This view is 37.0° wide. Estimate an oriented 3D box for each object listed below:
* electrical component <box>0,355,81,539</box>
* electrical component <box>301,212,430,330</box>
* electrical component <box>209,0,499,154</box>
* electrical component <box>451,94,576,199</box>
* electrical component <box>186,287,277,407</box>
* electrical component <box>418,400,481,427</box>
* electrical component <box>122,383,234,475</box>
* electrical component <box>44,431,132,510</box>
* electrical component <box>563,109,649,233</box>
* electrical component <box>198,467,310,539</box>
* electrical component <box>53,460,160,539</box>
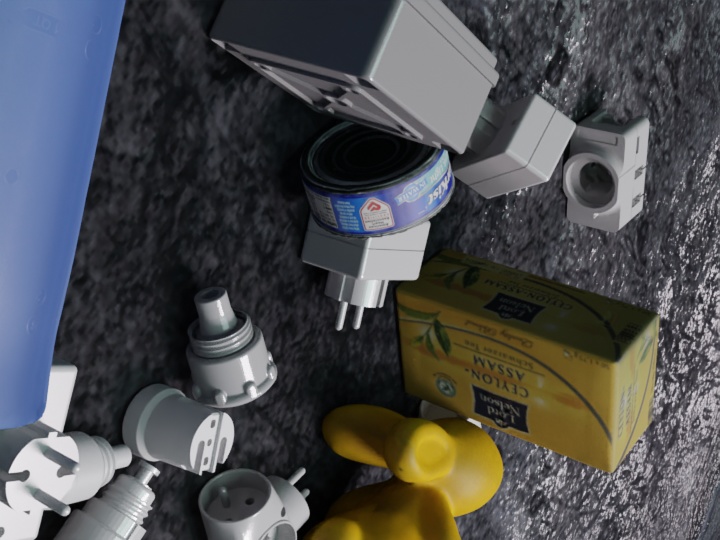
[{"bbox_3d":[-0.148,0.081,0.464,0.047,0.076,0.083,7,99,-56],"label":"electrical component"},{"bbox_3d":[0.000,0.000,0.662,0.066,0.047,0.076,1,104,-55],"label":"electrical component"},{"bbox_3d":[-0.001,-0.112,0.553,0.109,0.109,0.056,26,86,-56],"label":"electrical component"},{"bbox_3d":[0.087,-0.093,0.728,0.076,0.083,0.047,33,74,-16],"label":"electrical component"},{"bbox_3d":[-0.073,0.040,0.581,0.048,0.048,0.062,-37,126,-40],"label":"electrical component"},{"bbox_3d":[0.063,0.141,0.823,0.079,0.043,0.077,-46,139,-31],"label":"electrical component"},{"bbox_3d":[-0.095,0.085,0.567,0.040,0.046,0.040,-29,125,-50],"label":"electrical component"},{"bbox_3d":[-0.137,0.095,0.524,0.061,0.035,0.035,-2,107,-57],"label":"electrical component"},{"bbox_3d":[0.209,-0.083,0.917,0.056,0.050,0.089,-34,131,-43],"label":"electrical component"},{"bbox_3d":[-0.057,0.152,0.656,0.079,0.044,0.077,-40,136,-39],"label":"electrical component"},{"bbox_3d":[-0.129,0.133,0.548,0.078,0.040,0.040,-57,144,-20],"label":"electrical component"}]
